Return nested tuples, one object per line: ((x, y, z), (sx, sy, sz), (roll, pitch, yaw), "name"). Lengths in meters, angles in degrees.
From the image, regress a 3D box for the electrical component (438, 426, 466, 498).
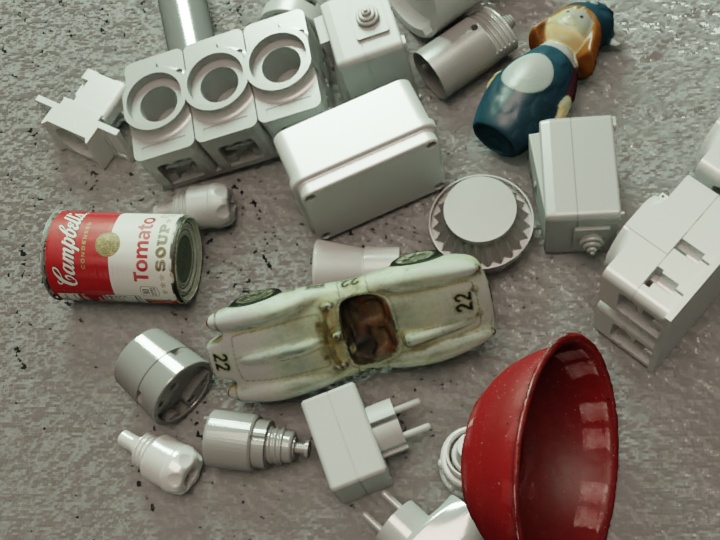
((0.074, 0.123, 0.707), (0.048, 0.062, 0.048), (-3, 67, 7), "electrical component")

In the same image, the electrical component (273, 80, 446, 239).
((0.002, -0.080, 0.796), (0.113, 0.078, 0.057), (-24, 63, -2), "electrical component")

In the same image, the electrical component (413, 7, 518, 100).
((0.087, -0.174, 0.841), (0.081, 0.043, 0.043), (-35, 67, -7), "electrical component")

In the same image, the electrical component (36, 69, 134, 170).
((-0.214, -0.124, 0.868), (0.081, 0.042, 0.063), (24, 69, 17), "electrical component")

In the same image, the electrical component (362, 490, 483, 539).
((0.037, 0.177, 0.700), (0.079, 0.043, 0.077), (39, 78, 21), "electrical component")

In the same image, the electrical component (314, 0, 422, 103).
((0.004, -0.169, 0.823), (0.061, 0.096, 0.061), (-18, 66, 5), "electrical component")

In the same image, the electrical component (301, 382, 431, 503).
((0.009, 0.111, 0.731), (0.077, 0.047, 0.065), (-21, 66, -1), "electrical component")

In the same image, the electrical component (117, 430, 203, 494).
((-0.143, 0.130, 0.753), (0.061, 0.035, 0.035), (24, 73, 20), "electrical component")

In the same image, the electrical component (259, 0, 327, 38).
((-0.049, -0.211, 0.873), (0.055, 0.055, 0.047), (10, 66, 13), "electrical component")

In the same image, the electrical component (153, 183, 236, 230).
((-0.128, -0.047, 0.826), (0.061, 0.035, 0.035), (-6, 66, 9), "electrical component")

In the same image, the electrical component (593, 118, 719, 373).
((0.235, -0.033, 0.724), (0.060, 0.105, 0.186), (39, 78, 21), "electrical component")

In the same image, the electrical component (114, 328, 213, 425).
((-0.141, 0.075, 0.766), (0.047, 0.055, 0.055), (36, 77, 24), "electrical component")

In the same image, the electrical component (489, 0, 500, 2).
((0.101, -0.274, 0.875), (0.050, 0.055, 0.089), (-34, 66, -6), "electrical component")

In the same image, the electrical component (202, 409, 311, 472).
((-0.073, 0.119, 0.743), (0.078, 0.040, 0.040), (5, 68, 11), "electrical component")

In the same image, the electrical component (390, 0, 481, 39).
((0.054, -0.244, 0.844), (0.060, 0.108, 0.108), (-31, 66, -11), "electrical component")

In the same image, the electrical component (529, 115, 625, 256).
((0.153, -0.054, 0.770), (0.061, 0.061, 0.096), (-3, 67, 8), "electrical component")

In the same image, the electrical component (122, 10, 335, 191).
((-0.101, -0.132, 0.833), (0.150, 0.061, 0.089), (-16, 65, 9), "electrical component")

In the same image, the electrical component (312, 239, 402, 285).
((0.000, 0.000, 0.783), (0.065, 0.044, 0.044), (1, 67, 4), "electrical component")
